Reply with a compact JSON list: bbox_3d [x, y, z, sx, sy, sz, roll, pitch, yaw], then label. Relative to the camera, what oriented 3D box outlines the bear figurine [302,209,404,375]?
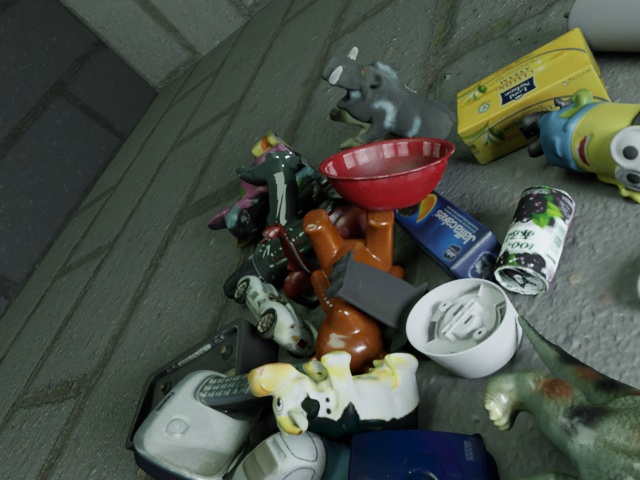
[{"bbox_3d":[0.033,0.065,0.634,0.120,0.131,0.196,-3,39,16],"label":"bear figurine"}]

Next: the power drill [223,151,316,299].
[{"bbox_3d":[-0.083,-0.031,0.885,0.232,0.086,0.207,-24,60,25],"label":"power drill"}]

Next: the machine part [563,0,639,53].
[{"bbox_3d":[0.378,-0.257,0.621,0.079,0.079,0.243,-47,29,0],"label":"machine part"}]

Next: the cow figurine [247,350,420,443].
[{"bbox_3d":[0.015,0.157,0.510,0.068,0.167,0.098,129,140,-63],"label":"cow figurine"}]

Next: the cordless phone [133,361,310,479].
[{"bbox_3d":[-0.087,0.189,0.566,0.184,0.088,0.146,-20,13,25],"label":"cordless phone"}]

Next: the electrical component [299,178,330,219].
[{"bbox_3d":[-0.026,-0.066,0.948,0.102,0.045,0.078,-36,33,18],"label":"electrical component"}]

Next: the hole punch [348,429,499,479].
[{"bbox_3d":[0.082,0.214,0.432,0.116,0.092,0.142,-25,33,28],"label":"hole punch"}]

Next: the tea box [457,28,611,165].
[{"bbox_3d":[0.265,-0.179,0.686,0.170,0.068,0.098,-25,36,32],"label":"tea box"}]

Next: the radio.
[{"bbox_3d":[-0.165,0.213,0.762,0.230,0.073,0.131,-32,33,24],"label":"radio"}]

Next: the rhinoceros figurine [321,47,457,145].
[{"bbox_3d":[0.087,-0.183,0.722,0.073,0.190,0.112,-54,-9,-32],"label":"rhinoceros figurine"}]

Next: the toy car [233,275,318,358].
[{"bbox_3d":[-0.065,0.103,0.766,0.056,0.073,0.202,-52,30,-1],"label":"toy car"}]

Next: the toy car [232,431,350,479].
[{"bbox_3d":[-0.030,0.243,0.524,0.161,0.102,0.109,-50,30,-1],"label":"toy car"}]

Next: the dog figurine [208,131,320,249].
[{"bbox_3d":[-0.120,-0.092,1.044,0.219,0.108,0.192,-47,30,6],"label":"dog figurine"}]

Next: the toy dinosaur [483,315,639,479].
[{"bbox_3d":[0.195,0.178,0.308,0.192,0.131,0.405,-11,40,29],"label":"toy dinosaur"}]

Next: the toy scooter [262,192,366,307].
[{"bbox_3d":[-0.002,-0.002,0.750,0.184,0.135,0.075,-46,28,0],"label":"toy scooter"}]

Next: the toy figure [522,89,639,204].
[{"bbox_3d":[0.294,-0.106,0.550,0.089,0.082,0.180,-49,27,1],"label":"toy figure"}]

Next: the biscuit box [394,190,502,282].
[{"bbox_3d":[0.144,-0.012,0.647,0.063,0.059,0.203,-44,30,5],"label":"biscuit box"}]

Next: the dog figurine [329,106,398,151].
[{"bbox_3d":[0.130,-0.161,0.834,0.172,0.121,0.191,-42,49,-4],"label":"dog figurine"}]

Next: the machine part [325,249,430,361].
[{"bbox_3d":[0.072,0.067,0.574,0.084,0.139,0.039,-60,9,-18],"label":"machine part"}]
